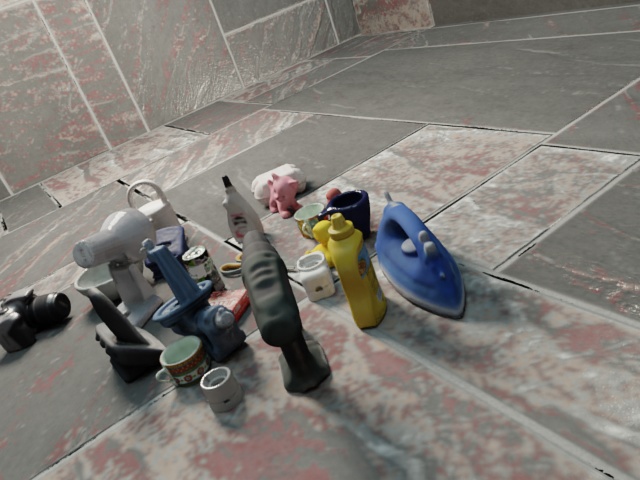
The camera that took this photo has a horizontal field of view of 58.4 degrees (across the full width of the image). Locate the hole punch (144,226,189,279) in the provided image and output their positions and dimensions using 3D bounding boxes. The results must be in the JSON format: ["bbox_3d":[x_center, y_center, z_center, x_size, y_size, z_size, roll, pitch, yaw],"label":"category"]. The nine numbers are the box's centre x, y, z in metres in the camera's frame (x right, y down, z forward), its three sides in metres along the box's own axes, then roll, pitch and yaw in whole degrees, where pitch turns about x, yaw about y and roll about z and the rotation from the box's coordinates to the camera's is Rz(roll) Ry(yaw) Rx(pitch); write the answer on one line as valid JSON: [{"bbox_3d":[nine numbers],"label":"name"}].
[{"bbox_3d":[-0.366,0.028,1.382,0.108,0.091,0.101,-17,26,7],"label":"hole punch"}]

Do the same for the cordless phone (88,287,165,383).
[{"bbox_3d":[-0.368,0.150,1.038,0.094,0.185,0.147,-36,30,-28],"label":"cordless phone"}]

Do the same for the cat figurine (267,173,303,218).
[{"bbox_3d":[-0.096,-0.124,1.449,0.067,0.118,0.127,-32,28,-21],"label":"cat figurine"}]

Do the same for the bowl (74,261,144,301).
[{"bbox_3d":[-0.486,0.095,1.356,0.167,0.075,0.167,-16,26,9],"label":"bowl"}]

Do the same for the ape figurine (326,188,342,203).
[{"bbox_3d":[0.041,-0.076,1.286,0.076,0.092,0.078,-7,29,26],"label":"ape figurine"}]

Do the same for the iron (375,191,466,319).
[{"bbox_3d":[0.166,0.013,0.967,0.118,0.142,0.257,-23,26,-5],"label":"iron"}]

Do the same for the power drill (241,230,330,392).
[{"bbox_3d":[-0.059,0.112,0.861,0.075,0.209,0.229,-22,26,-4],"label":"power drill"}]

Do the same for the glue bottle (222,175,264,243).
[{"bbox_3d":[-0.197,-0.076,1.366,0.078,0.173,0.037,-12,27,18],"label":"glue bottle"}]

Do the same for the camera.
[{"bbox_3d":[-0.659,0.166,1.314,0.136,0.101,0.143,-15,26,11],"label":"camera"}]

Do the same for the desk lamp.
[{"bbox_3d":[-0.420,0.062,1.214,0.117,0.214,0.203,-9,28,22],"label":"desk lamp"}]

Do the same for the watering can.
[{"bbox_3d":[-0.437,-0.071,1.505,0.101,0.194,0.172,-29,27,-16],"label":"watering can"}]

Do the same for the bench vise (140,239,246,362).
[{"bbox_3d":[-0.220,0.093,1.002,0.206,0.220,0.122,-3,31,31],"label":"bench vise"}]

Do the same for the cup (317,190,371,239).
[{"bbox_3d":[0.059,-0.040,1.202,0.118,0.095,0.091,-25,26,-9],"label":"cup"}]

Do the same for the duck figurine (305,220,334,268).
[{"bbox_3d":[0.011,0.004,1.161,0.105,0.086,0.077,-29,27,-16],"label":"duck figurine"}]

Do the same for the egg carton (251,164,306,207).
[{"bbox_3d":[-0.113,-0.152,1.571,0.150,0.069,0.107,-24,26,-8],"label":"egg carton"}]
